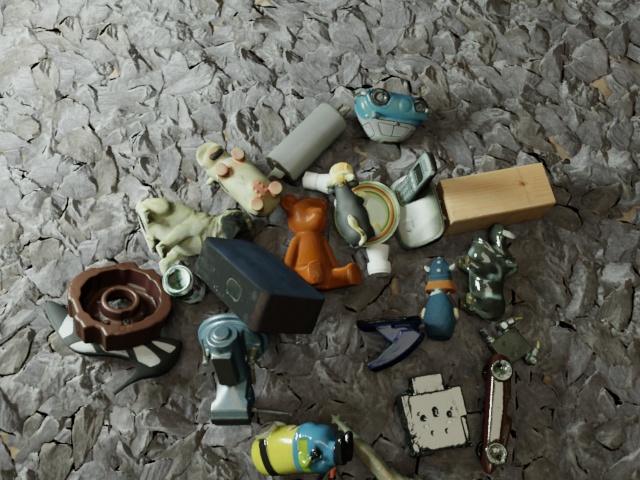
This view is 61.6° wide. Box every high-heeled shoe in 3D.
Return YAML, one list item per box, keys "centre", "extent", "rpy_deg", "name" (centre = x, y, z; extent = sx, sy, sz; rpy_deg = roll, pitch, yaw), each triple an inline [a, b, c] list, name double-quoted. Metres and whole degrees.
- centre: [-0.373, 0.162, 0.971]
  extent: [0.249, 0.086, 0.145]
  rpy_deg: [44, 69, 10]
  name: "high-heeled shoe"

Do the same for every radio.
- centre: [-0.111, 0.074, 0.922]
  extent: [0.230, 0.131, 0.073]
  rpy_deg: [33, 108, 43]
  name: "radio"

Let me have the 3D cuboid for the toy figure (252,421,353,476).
- centre: [-0.034, 0.345, 0.885]
  extent: [0.180, 0.082, 0.089]
  rpy_deg: [-6, 56, 29]
  name: "toy figure"

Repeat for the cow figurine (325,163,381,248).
- centre: [0.054, -0.068, 1.016]
  extent: [0.068, 0.098, 0.167]
  rpy_deg: [-23, 87, 15]
  name: "cow figurine"

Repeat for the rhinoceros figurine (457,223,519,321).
- centre: [0.324, 0.058, 1.025]
  extent: [0.112, 0.073, 0.190]
  rpy_deg: [10, 72, 3]
  name: "rhinoceros figurine"

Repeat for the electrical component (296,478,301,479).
- centre: [-0.088, 0.444, 0.899]
  extent: [0.119, 0.047, 0.075]
  rpy_deg: [-7, 72, -3]
  name: "electrical component"

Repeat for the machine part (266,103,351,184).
- centre: [-0.027, -0.197, 1.096]
  extent: [0.079, 0.079, 0.243]
  rpy_deg: [41, 77, 11]
  name: "machine part"

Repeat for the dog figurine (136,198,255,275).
- centre: [-0.240, -0.037, 1.037]
  extent: [0.190, 0.121, 0.172]
  rpy_deg: [-24, 77, -24]
  name: "dog figurine"

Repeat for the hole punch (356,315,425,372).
- centre: [0.130, 0.182, 0.952]
  extent: [0.116, 0.142, 0.092]
  rpy_deg: [-10, 70, 9]
  name: "hole punch"

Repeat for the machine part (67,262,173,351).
- centre: [-0.354, 0.116, 0.953]
  extent: [0.179, 0.056, 0.179]
  rpy_deg: [11, 39, -9]
  name: "machine part"

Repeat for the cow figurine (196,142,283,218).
- centre: [-0.159, -0.120, 1.041]
  extent: [0.195, 0.127, 0.085]
  rpy_deg: [41, 75, 9]
  name: "cow figurine"

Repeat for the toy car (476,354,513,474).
- centre: [0.308, 0.301, 0.936]
  extent: [0.053, 0.089, 0.202]
  rpy_deg: [8, 70, 5]
  name: "toy car"

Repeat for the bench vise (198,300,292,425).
- centre: [-0.138, 0.189, 0.934]
  extent: [0.129, 0.223, 0.241]
  rpy_deg: [-11, 39, 11]
  name: "bench vise"

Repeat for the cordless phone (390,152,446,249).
- centre: [0.197, -0.073, 1.006]
  extent: [0.089, 0.184, 0.146]
  rpy_deg: [-8, 72, -9]
  name: "cordless phone"

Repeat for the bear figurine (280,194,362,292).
- centre: [-0.005, -0.002, 1.011]
  extent: [0.120, 0.132, 0.196]
  rpy_deg: [9, 73, -32]
  name: "bear figurine"

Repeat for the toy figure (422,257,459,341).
- centre: [0.225, 0.110, 1.014]
  extent: [0.064, 0.057, 0.154]
  rpy_deg: [9, 67, -6]
  name: "toy figure"

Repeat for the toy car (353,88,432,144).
- centre: [0.142, -0.250, 1.114]
  extent: [0.162, 0.109, 0.102]
  rpy_deg: [11, 94, -10]
  name: "toy car"

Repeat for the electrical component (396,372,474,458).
- centre: [0.198, 0.306, 0.949]
  extent: [0.115, 0.058, 0.134]
  rpy_deg: [-10, 73, -7]
  name: "electrical component"

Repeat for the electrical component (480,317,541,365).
- centre: [0.358, 0.191, 0.997]
  extent: [0.078, 0.045, 0.102]
  rpy_deg: [-28, 75, -12]
  name: "electrical component"

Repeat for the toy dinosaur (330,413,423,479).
- centre: [0.188, 0.439, 0.830]
  extent: [0.105, 0.198, 0.472]
  rpy_deg: [-42, 76, -13]
  name: "toy dinosaur"
